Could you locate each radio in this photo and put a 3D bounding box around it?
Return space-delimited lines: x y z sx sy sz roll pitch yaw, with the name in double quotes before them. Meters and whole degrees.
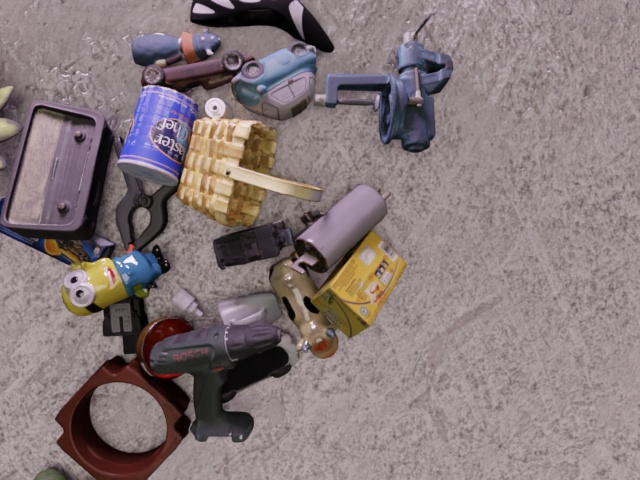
"radio" -0.445 -0.115 0.926 0.131 0.073 0.229 7 77 -5

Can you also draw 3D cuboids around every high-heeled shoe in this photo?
"high-heeled shoe" -0.106 -0.373 0.942 0.249 0.086 0.145 42 96 1

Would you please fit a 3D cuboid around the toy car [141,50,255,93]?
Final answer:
"toy car" -0.211 -0.287 0.941 0.202 0.089 0.053 -10 92 -1

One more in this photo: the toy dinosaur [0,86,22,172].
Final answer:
"toy dinosaur" -0.617 -0.210 0.915 0.199 0.105 0.471 -23 78 13

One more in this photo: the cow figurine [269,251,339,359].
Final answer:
"cow figurine" -0.024 0.121 0.956 0.085 0.127 0.195 -27 92 4

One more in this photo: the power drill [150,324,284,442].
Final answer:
"power drill" -0.165 0.242 0.916 0.232 0.086 0.207 -4 115 7

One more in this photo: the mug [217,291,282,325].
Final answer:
"mug" -0.124 0.132 0.970 0.107 0.109 0.080 -22 88 -13

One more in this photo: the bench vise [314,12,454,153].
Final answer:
"bench vise" 0.110 -0.263 0.935 0.241 0.129 0.223 0 92 -5

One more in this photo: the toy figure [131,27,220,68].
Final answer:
"toy figure" -0.253 -0.340 0.953 0.154 0.058 0.064 -6 101 -5

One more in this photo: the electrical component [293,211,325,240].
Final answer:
"electrical component" -0.003 -0.004 0.990 0.078 0.045 0.102 -40 91 30

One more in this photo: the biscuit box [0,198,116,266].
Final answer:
"biscuit box" -0.482 -0.008 0.972 0.203 0.059 0.062 26 94 -2

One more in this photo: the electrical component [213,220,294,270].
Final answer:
"electrical component" -0.114 0.006 0.952 0.134 0.115 0.058 -14 97 2

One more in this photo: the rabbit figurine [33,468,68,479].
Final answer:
"rabbit figurine" -0.461 0.495 1.003 0.170 0.121 0.159 19 101 16

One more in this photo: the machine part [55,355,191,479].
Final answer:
"machine part" -0.356 0.329 0.988 0.201 0.087 0.201 43 91 -4

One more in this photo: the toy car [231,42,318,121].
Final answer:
"toy car" -0.065 -0.261 0.931 0.162 0.109 0.103 -27 81 -7

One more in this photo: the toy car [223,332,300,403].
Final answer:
"toy car" -0.135 0.238 1.000 0.202 0.056 0.073 -25 101 2

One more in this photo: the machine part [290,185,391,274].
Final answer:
"machine part" 0.038 -0.021 0.935 0.243 0.079 0.079 -42 94 -27

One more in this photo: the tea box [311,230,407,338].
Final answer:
"tea box" 0.071 0.074 0.936 0.098 0.068 0.169 45 48 -3

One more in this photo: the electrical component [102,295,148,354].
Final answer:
"electrical component" -0.361 0.156 0.994 0.075 0.048 0.119 0 93 0

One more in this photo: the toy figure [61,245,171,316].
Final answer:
"toy figure" -0.355 0.073 0.939 0.180 0.082 0.089 -23 138 -25
